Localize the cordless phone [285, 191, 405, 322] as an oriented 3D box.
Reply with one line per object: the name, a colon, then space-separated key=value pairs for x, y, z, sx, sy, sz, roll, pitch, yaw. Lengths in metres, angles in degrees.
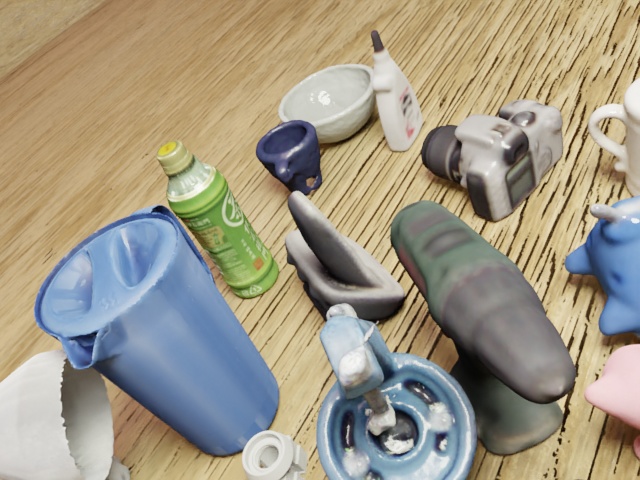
cordless phone: x=0.006 y=0.002 z=0.614 sx=0.094 sy=0.185 sz=0.147 roll=-35 pitch=40 yaw=-9

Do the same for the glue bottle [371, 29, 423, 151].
glue bottle: x=0.100 y=-0.213 z=0.802 sx=0.037 sy=0.174 sz=0.078 roll=3 pitch=48 yaw=31

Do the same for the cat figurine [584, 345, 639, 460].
cat figurine: x=0.260 y=0.113 z=0.406 sx=0.127 sy=0.118 sz=0.067 roll=0 pitch=47 yaw=29

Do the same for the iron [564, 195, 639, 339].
iron: x=0.345 y=-0.014 z=0.475 sx=0.258 sy=0.142 sz=0.118 roll=-19 pitch=40 yaw=10

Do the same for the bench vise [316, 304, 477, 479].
bench vise: x=0.030 y=0.118 z=0.449 sx=0.121 sy=0.220 sz=0.206 roll=-39 pitch=41 yaw=-13

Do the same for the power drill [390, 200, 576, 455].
power drill: x=0.129 y=0.076 z=0.447 sx=0.075 sy=0.209 sz=0.229 roll=-27 pitch=40 yaw=1

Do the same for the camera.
camera: x=0.200 y=-0.115 z=0.698 sx=0.143 sy=0.101 sz=0.136 roll=-43 pitch=42 yaw=-18

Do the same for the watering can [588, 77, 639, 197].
watering can: x=0.358 y=-0.132 z=0.553 sx=0.172 sy=0.195 sz=0.101 roll=-19 pitch=40 yaw=11

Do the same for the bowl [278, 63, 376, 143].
bowl: x=0.022 y=-0.207 z=0.917 sx=0.167 sy=0.075 sz=0.167 roll=-15 pitch=41 yaw=14

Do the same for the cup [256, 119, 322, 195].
cup: x=-0.035 y=-0.103 z=0.820 sx=0.091 sy=0.095 sz=0.117 roll=-14 pitch=41 yaw=16

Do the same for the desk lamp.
desk lamp: x=-0.261 y=0.208 z=0.520 sx=0.203 sy=0.214 sz=0.117 roll=-24 pitch=40 yaw=4
